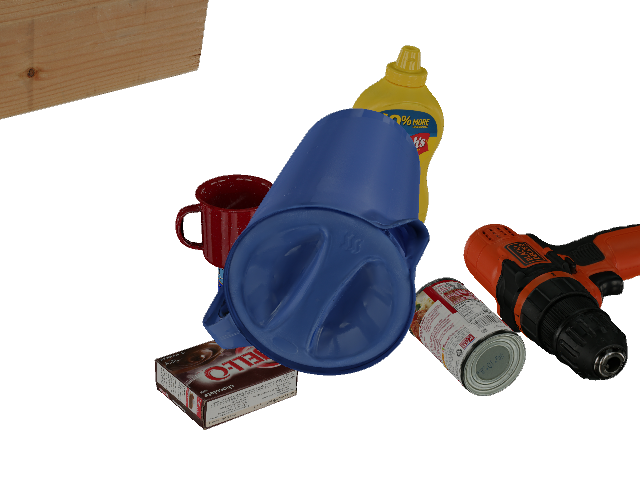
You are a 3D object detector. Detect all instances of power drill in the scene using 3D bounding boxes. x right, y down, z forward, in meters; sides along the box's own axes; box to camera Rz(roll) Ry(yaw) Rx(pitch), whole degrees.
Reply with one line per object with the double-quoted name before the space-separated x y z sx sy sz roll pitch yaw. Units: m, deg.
"power drill" 0.217 0.028 0.753 0.187 0.057 0.184 -9 28 -15

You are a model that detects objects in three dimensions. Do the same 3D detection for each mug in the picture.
"mug" -0.106 -0.018 1.210 0.117 0.081 0.093 -7 30 -15

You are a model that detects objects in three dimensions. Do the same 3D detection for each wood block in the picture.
"wood block" -0.200 -0.170 0.838 0.205 0.091 0.090 -21 52 -34

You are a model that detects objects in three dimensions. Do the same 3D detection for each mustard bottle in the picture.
"mustard bottle" 0.074 -0.103 1.082 0.096 0.192 0.058 3 27 -13

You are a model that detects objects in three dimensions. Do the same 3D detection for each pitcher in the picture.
"pitcher" 0.007 -0.009 0.828 0.149 0.145 0.242 12 27 4

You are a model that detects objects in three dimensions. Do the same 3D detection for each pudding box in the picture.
"pudding box" -0.091 0.134 1.042 0.113 0.039 0.090 -18 31 -35

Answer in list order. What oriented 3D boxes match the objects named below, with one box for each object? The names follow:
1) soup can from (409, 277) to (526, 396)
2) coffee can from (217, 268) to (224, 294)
"soup can" 0.132 0.086 0.971 0.068 0.068 0.102 0 26 -27
"coffee can" -0.096 0.028 1.521 0.103 0.140 0.103 2 23 -1
